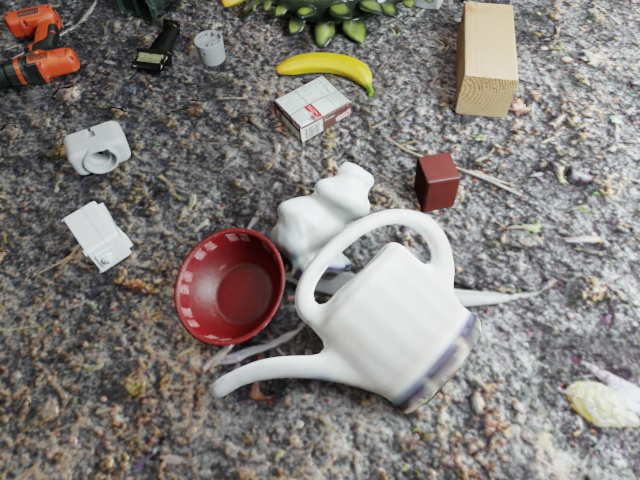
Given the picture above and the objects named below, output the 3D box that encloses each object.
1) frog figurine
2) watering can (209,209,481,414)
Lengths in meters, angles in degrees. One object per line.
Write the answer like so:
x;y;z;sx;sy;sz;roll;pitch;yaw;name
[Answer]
0.002;-0.036;0.720;0.137;0.158;0.124;3;17;-33;frog figurine
0.051;0.121;0.637;0.225;0.103;0.350;43;81;7;watering can
